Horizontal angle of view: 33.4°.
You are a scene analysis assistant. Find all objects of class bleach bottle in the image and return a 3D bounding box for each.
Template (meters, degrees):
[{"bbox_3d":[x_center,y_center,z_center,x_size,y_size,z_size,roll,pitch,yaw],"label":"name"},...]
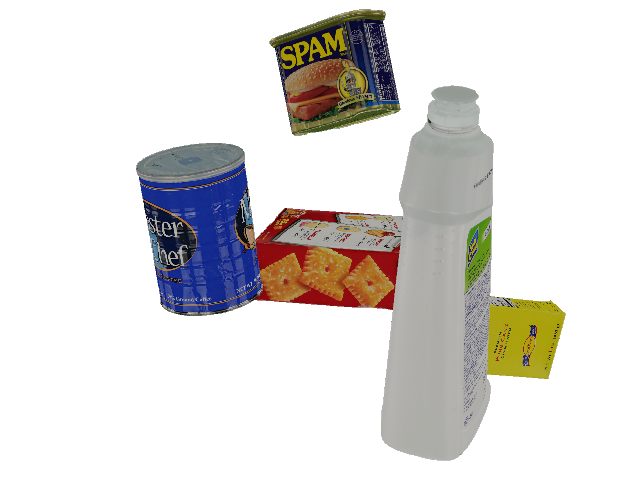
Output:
[{"bbox_3d":[0.082,0.018,0.703,0.068,0.251,0.102,11,31,18],"label":"bleach bottle"}]

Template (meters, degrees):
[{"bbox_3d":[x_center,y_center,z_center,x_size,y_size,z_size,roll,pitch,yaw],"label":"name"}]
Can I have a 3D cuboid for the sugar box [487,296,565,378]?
[{"bbox_3d":[0.203,0.116,1.305,0.176,0.093,0.048,5,17,-18],"label":"sugar box"}]

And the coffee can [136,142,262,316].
[{"bbox_3d":[-0.115,-0.012,1.025,0.103,0.140,0.103,-6,21,2],"label":"coffee can"}]

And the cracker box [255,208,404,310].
[{"bbox_3d":[0.046,0.021,1.143,0.214,0.072,0.164,5,15,9],"label":"cracker box"}]

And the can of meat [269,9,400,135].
[{"bbox_3d":[0.013,-0.140,0.902,0.102,0.084,0.057,-11,0,37],"label":"can of meat"}]
